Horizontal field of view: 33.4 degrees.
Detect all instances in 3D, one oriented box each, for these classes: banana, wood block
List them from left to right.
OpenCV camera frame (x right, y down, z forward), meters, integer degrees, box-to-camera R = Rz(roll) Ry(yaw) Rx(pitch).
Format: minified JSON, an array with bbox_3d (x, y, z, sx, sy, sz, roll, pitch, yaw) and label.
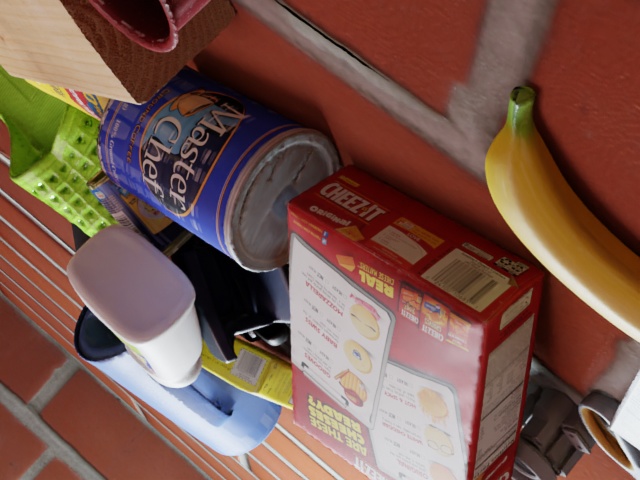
[{"bbox_3d":[-0.162,-0.160,0.710,0.206,0.090,0.090,18,150,51],"label":"wood block"},{"bbox_3d":[0.146,0.010,0.538,0.198,0.037,0.070,45,164,-5],"label":"banana"}]

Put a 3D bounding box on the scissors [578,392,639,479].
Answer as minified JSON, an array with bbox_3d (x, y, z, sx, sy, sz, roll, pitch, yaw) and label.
[{"bbox_3d":[0.248,0.178,0.731,0.201,0.016,0.096,50,160,-19],"label":"scissors"}]

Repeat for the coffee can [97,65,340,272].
[{"bbox_3d":[-0.071,-0.054,0.739,0.140,0.102,0.103,31,158,33],"label":"coffee can"}]

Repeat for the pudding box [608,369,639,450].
[{"bbox_3d":[0.216,0.102,0.596,0.090,0.039,0.113,37,159,20],"label":"pudding box"}]

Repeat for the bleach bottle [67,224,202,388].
[{"bbox_3d":[-0.138,0.078,0.907,0.103,0.068,0.251,41,165,18],"label":"bleach bottle"}]

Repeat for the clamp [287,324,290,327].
[{"bbox_3d":[0.022,0.103,0.993,0.171,0.039,0.120,49,169,3],"label":"clamp"}]

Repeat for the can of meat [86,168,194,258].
[{"bbox_3d":[-0.128,-0.045,0.878,0.084,0.102,0.058,51,160,-16],"label":"can of meat"}]

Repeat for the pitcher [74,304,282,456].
[{"bbox_3d":[-0.145,0.145,1.186,0.145,0.149,0.242,-11,136,35],"label":"pitcher"}]

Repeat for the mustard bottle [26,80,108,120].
[{"bbox_3d":[-0.178,-0.132,0.855,0.192,0.058,0.096,29,157,35],"label":"mustard bottle"}]

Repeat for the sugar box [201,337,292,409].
[{"bbox_3d":[-0.048,0.146,1.131,0.093,0.048,0.176,23,176,34],"label":"sugar box"}]

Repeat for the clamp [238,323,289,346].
[{"bbox_3d":[-0.085,0.066,1.106,0.165,0.036,0.210,49,167,18],"label":"clamp"}]

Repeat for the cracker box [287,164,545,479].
[{"bbox_3d":[0.058,0.077,0.721,0.164,0.072,0.214,31,139,33],"label":"cracker box"}]

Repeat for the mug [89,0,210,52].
[{"bbox_3d":[-0.074,-0.157,0.552,0.117,0.081,0.093,23,153,46],"label":"mug"}]
